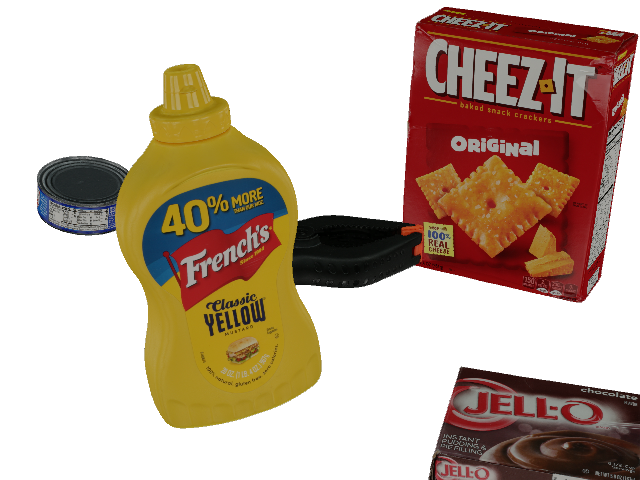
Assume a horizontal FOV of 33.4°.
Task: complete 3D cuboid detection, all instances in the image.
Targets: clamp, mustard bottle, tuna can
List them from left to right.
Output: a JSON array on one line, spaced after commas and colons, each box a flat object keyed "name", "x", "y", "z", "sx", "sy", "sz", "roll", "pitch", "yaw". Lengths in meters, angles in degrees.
[{"name": "tuna can", "x": -0.209, "y": -0.040, "z": 0.952, "sx": 0.086, "sy": 0.034, "sz": 0.086, "roll": 8, "pitch": 32, "yaw": -5}, {"name": "mustard bottle", "x": -0.057, "y": 0.001, "z": 0.569, "sx": 0.096, "sy": 0.191, "sz": 0.058, "roll": -15, "pitch": 23, "yaw": -16}, {"name": "clamp", "x": -0.024, "y": 0.006, "z": 0.831, "sx": 0.209, "sy": 0.036, "sz": 0.165, "roll": -8, "pitch": 27, "yaw": -20}]

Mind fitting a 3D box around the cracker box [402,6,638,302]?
[{"name": "cracker box", "x": 0.155, "y": -0.069, "z": 0.871, "sx": 0.164, "sy": 0.214, "sz": 0.072, "roll": 14, "pitch": 29, "yaw": 24}]

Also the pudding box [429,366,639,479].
[{"name": "pudding box", "x": 0.126, "y": 0.117, "z": 0.611, "sx": 0.113, "sy": 0.039, "sz": 0.090, "roll": 9, "pitch": 28, "yaw": 13}]
